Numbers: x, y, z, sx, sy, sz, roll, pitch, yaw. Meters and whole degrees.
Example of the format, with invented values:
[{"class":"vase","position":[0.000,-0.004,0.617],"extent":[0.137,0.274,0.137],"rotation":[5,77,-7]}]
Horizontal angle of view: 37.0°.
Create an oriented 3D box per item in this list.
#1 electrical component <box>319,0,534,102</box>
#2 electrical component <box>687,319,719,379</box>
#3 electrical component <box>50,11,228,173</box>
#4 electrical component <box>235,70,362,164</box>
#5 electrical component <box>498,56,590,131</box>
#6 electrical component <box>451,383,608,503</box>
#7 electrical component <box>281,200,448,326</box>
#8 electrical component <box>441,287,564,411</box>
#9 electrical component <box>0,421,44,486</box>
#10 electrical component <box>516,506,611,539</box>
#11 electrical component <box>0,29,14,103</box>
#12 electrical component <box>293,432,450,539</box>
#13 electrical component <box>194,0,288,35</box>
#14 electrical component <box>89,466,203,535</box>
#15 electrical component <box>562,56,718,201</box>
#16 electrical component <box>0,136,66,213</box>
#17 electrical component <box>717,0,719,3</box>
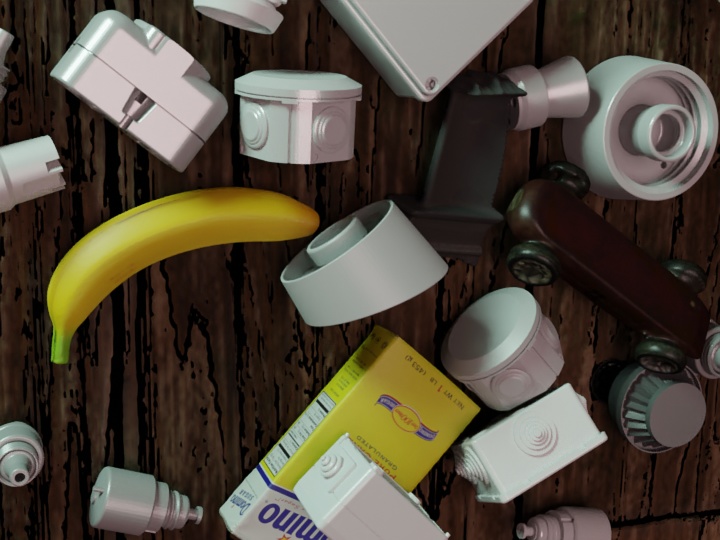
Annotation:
[{"class":"electrical component","position":[0.040,-0.186,0.708],"extent":[0.109,0.056,0.108],"rotation":[-45,112,-7]},{"class":"electrical component","position":[0.281,0.065,0.846],"extent":[0.048,0.062,0.048],"rotation":[-4,102,-20]},{"class":"electrical component","position":[-0.132,-0.112,0.659],"extent":[0.095,0.054,0.059],"rotation":[38,86,-23]},{"class":"electrical component","position":[-0.040,-0.098,0.684],"extent":[0.080,0.080,0.051],"rotation":[-3,107,-20]},{"class":"electrical component","position":[0.127,-0.124,0.759],"extent":[0.055,0.045,0.045],"rotation":[-15,106,-17]},{"class":"electrical component","position":[0.118,0.125,0.778],"extent":[0.100,0.099,0.048],"rotation":[-29,83,-11]},{"class":"electrical component","position":[0.000,0.000,0.709],"extent":[0.099,0.099,0.064],"rotation":[-38,105,-10]},{"class":"electrical component","position":[0.102,0.056,0.768],"extent":[0.080,0.080,0.051],"rotation":[-46,117,-6]},{"class":"electrical component","position":[-0.214,0.118,0.671],"extent":[0.035,0.061,0.035],"rotation":[-4,102,-21]},{"class":"electrical component","position":[0.159,0.205,0.840],"extent":[0.078,0.040,0.040],"rotation":[7,98,-22]},{"class":"electrical component","position":[-0.224,-0.114,0.635],"extent":[0.035,0.035,0.061],"rotation":[29,87,-23]},{"class":"electrical component","position":[0.000,0.159,0.710],"extent":[0.061,0.062,0.096],"rotation":[-46,113,-4]},{"class":"electrical component","position":[-0.070,-0.182,0.667],"extent":[0.078,0.058,0.057],"rotation":[16,92,-23]},{"class":"electrical component","position":[-0.144,0.156,0.716],"extent":[0.078,0.040,0.040],"rotation":[17,94,-24]},{"class":"electrical component","position":[0.210,-0.102,0.786],"extent":[0.108,0.060,0.108],"rotation":[-4,102,-20]},{"class":"electrical component","position":[-0.206,-0.059,0.650],"extent":[0.046,0.040,0.040],"rotation":[-20,107,-22]},{"class":"electrical component","position":[0.261,-0.218,0.779],"extent":[0.044,0.065,0.044],"rotation":[-8,120,-14]}]
